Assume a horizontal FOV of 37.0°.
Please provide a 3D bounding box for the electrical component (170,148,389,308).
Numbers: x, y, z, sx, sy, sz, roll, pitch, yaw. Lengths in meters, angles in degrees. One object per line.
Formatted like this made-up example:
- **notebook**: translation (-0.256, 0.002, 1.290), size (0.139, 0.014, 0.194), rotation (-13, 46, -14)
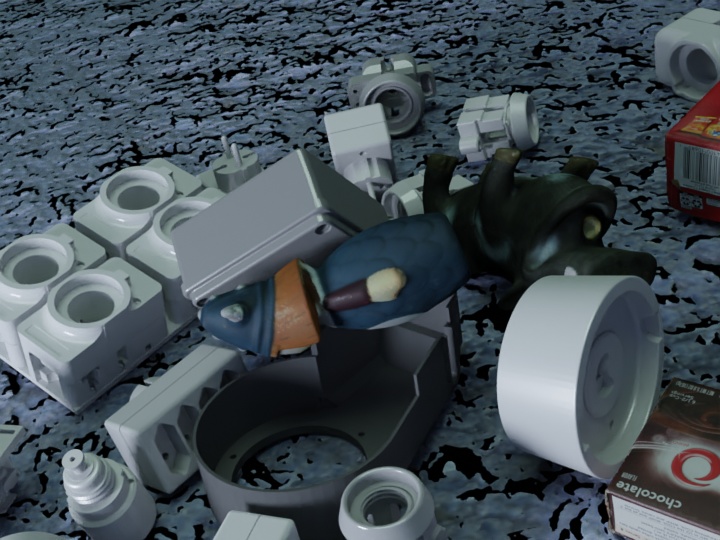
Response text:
- **electrical component**: translation (-0.044, -0.012, 0.683), size (0.109, 0.109, 0.056), rotation (-31, 60, 19)

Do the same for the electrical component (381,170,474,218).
- **electrical component**: translation (0.050, -0.048, 0.802), size (0.055, 0.048, 0.066), rotation (-21, 34, -24)

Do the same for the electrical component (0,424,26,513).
- **electrical component**: translation (-0.251, 0.141, 0.617), size (0.079, 0.063, 0.121), rotation (0, 37, 20)

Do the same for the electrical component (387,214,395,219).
- **electrical component**: translation (0.000, 0.000, 0.751), size (0.079, 0.044, 0.077), rotation (-21, 35, -9)

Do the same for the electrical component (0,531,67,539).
- **electrical component**: translation (-0.172, 0.171, 0.555), size (0.055, 0.055, 0.047), rotation (-17, 38, -5)

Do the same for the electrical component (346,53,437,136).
- **electrical component**: translation (0.028, -0.154, 0.952), size (0.078, 0.058, 0.057), rotation (-8, 32, 7)

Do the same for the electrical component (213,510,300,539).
- **electrical component**: translation (-0.042, 0.167, 0.522), size (0.076, 0.047, 0.083), rotation (3, 37, 23)

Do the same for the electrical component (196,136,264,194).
- **electrical component**: translation (-0.095, -0.071, 0.857), size (0.047, 0.075, 0.083), rotation (-27, 37, -20)

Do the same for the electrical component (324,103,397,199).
- **electrical component**: translation (0.005, -0.079, 0.852), size (0.047, 0.065, 0.076), rotation (-13, 63, 1)

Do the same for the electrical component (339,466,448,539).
- **electrical component**: translation (0.016, 0.133, 0.543), size (0.048, 0.055, 0.066), rotation (8, 40, 28)

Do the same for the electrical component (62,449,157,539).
- **electrical component**: translation (-0.143, 0.124, 0.597), size (0.040, 0.078, 0.040), rotation (-9, 49, 10)

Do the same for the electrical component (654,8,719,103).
- **electrical component**: translation (0.295, -0.176, 0.894), size (0.059, 0.053, 0.095), rotation (-32, 38, -25)

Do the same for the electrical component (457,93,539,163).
- **electrical component**: translation (0.115, -0.119, 0.882), size (0.055, 0.048, 0.066), rotation (-6, 35, 23)

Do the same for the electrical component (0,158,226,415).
- **electrical component**: translation (-0.172, 0.001, 0.769), size (0.105, 0.060, 0.186), rotation (30, 51, 24)

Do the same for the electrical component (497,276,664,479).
- **electrical component**: translation (0.115, 0.054, 0.583), size (0.060, 0.108, 0.108), rotation (7, 39, 38)

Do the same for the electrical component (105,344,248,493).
- **electrical component**: translation (-0.118, 0.087, 0.665), size (0.076, 0.047, 0.083), rotation (6, 37, 46)
